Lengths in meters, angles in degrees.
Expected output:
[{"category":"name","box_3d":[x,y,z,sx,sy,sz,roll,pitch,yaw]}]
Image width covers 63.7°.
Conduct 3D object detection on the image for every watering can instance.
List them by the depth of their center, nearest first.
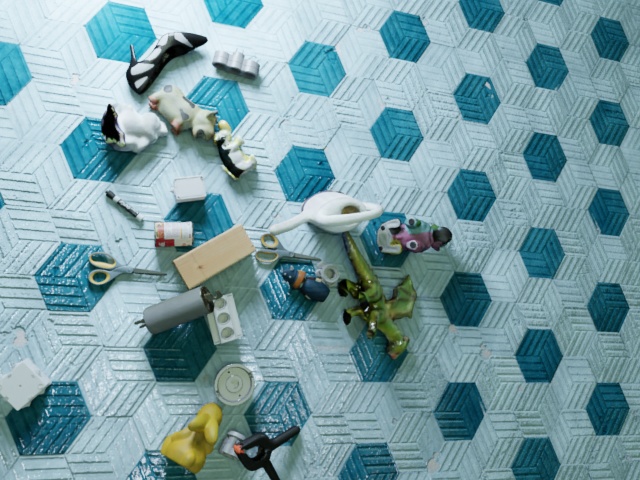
[{"category":"watering can","box_3d":[0.004,-0.074,1.464,0.349,0.226,0.103,-9,105,-18]}]

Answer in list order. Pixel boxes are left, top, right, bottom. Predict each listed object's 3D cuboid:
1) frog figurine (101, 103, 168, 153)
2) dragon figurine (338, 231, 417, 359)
[{"category":"frog figurine","box_3d":[-0.509,-0.310,1.413,0.161,0.121,0.138,-23,81,-54]},{"category":"dragon figurine","box_3d":[0.190,0.162,1.566,0.243,0.121,0.412,-4,85,-35]}]
